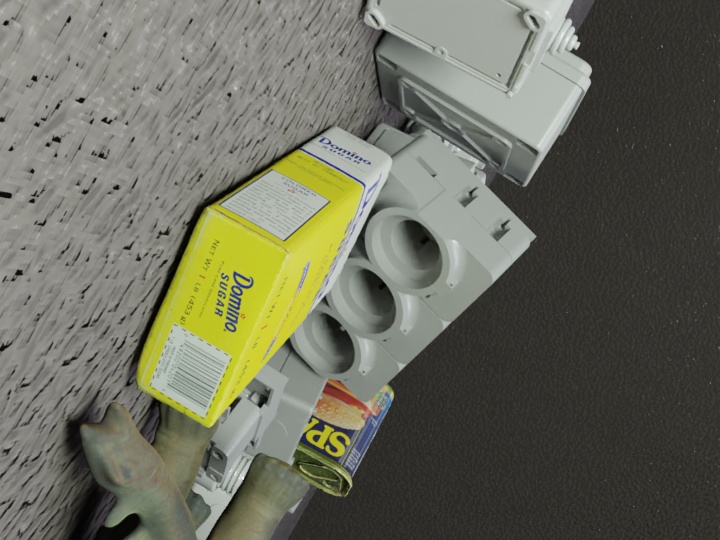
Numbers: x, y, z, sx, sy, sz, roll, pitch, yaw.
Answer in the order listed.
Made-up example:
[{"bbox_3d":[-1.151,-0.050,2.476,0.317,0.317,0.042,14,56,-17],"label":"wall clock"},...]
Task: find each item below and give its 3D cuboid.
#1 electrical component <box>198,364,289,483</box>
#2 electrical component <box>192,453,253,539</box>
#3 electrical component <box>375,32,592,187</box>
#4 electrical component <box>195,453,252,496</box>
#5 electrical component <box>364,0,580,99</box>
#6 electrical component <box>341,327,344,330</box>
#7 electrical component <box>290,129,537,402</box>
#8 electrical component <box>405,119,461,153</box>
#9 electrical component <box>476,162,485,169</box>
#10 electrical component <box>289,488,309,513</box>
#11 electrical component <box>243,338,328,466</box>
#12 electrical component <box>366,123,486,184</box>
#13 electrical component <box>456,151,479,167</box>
[{"bbox_3d":[-0.079,0.084,0.625,0.063,0.042,0.081,-52,169,-35],"label":"electrical component"},{"bbox_3d":[-0.094,0.177,0.832,0.061,0.062,0.096,-62,174,19],"label":"electrical component"},{"bbox_3d":[0.068,-0.105,0.619,0.056,0.109,0.108,-57,174,-3],"label":"electrical component"},{"bbox_3d":[-0.083,0.123,0.666,0.035,0.061,0.035,-59,174,-11],"label":"electrical component"},{"bbox_3d":[0.060,-0.129,0.486,0.061,0.096,0.061,-58,174,-26],"label":"electrical component"},{"bbox_3d":[0.001,0.004,0.879,0.079,0.043,0.077,-58,173,-19],"label":"electrical component"},{"bbox_3d":[0.018,0.004,0.645,0.062,0.089,0.150,-40,174,-45],"label":"electrical component"},{"bbox_3d":[0.054,-0.104,0.820,0.062,0.048,0.048,-39,159,-54],"label":"electrical component"},{"bbox_3d":[0.107,-0.133,1.045,0.050,0.056,0.089,-61,174,11],"label":"electrical component"},{"bbox_3d":[-0.076,0.191,1.036,0.081,0.064,0.042,-64,172,32],"label":"electrical component"},{"bbox_3d":[-0.053,0.073,0.714,0.096,0.061,0.061,-64,179,-55],"label":"electrical component"},{"bbox_3d":[0.037,-0.044,0.697,0.061,0.096,0.061,-55,168,-39],"label":"electrical component"},{"bbox_3d":[0.092,-0.136,0.909,0.108,0.056,0.108,-55,172,-38],"label":"electrical component"}]
